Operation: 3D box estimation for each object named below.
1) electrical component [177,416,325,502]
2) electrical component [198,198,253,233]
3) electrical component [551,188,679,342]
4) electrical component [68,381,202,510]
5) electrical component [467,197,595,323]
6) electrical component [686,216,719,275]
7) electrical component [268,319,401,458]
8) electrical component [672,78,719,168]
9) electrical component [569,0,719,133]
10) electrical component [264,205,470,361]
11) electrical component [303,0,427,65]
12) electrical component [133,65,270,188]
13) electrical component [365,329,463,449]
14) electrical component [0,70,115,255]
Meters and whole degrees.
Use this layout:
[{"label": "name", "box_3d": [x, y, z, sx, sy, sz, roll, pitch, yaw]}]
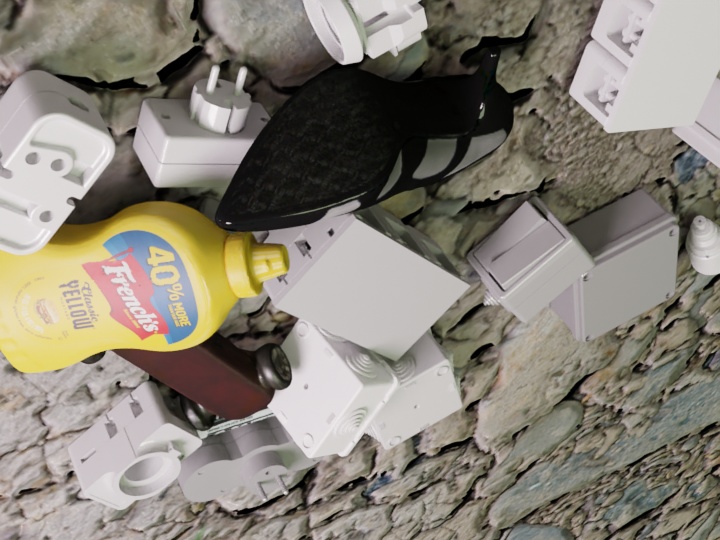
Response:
[{"label": "electrical component", "box_3d": [-0.086, 0.167, 0.922, 0.138, 0.073, 0.052, -15, 136, -22]}, {"label": "electrical component", "box_3d": [-0.118, -0.018, 0.732, 0.077, 0.065, 0.047, 25, 116, -15]}, {"label": "electrical component", "box_3d": [0.231, -0.003, 0.984, 0.109, 0.056, 0.108, -27, 140, -9]}, {"label": "electrical component", "box_3d": [-0.177, 0.142, 0.850, 0.089, 0.055, 0.050, -40, 140, 6]}, {"label": "electrical component", "box_3d": [0.138, -0.006, 0.913, 0.096, 0.061, 0.061, -41, 140, 8]}, {"label": "electrical component", "box_3d": [0.337, -0.027, 1.045, 0.040, 0.040, 0.078, -37, 140, 3]}, {"label": "electrical component", "box_3d": [-0.029, 0.092, 0.870, 0.048, 0.099, 0.099, 2, 129, -52]}, {"label": "electrical component", "box_3d": [0.335, -0.113, 0.930, 0.113, 0.078, 0.057, 15, 117, -42]}, {"label": "electrical component", "box_3d": [0.226, -0.184, 0.798, 0.089, 0.061, 0.150, -9, 134, -28]}, {"label": "electrical component", "box_3d": [0.000, 0.000, 0.825, 0.089, 0.061, 0.150, -47, 139, 14]}, {"label": "electrical component", "box_3d": [0.001, -0.164, 0.669, 0.057, 0.058, 0.078, -31, 140, -9]}, {"label": "electrical component", "box_3d": [-0.091, -0.096, 0.680, 0.083, 0.047, 0.075, -3, 131, -32]}, {"label": "electrical component", "box_3d": [0.041, 0.107, 0.969, 0.100, 0.048, 0.099, -29, 140, -7]}, {"label": "electrical component", "box_3d": [-0.195, -0.065, 0.630, 0.095, 0.059, 0.054, -48, 138, 15]}]
